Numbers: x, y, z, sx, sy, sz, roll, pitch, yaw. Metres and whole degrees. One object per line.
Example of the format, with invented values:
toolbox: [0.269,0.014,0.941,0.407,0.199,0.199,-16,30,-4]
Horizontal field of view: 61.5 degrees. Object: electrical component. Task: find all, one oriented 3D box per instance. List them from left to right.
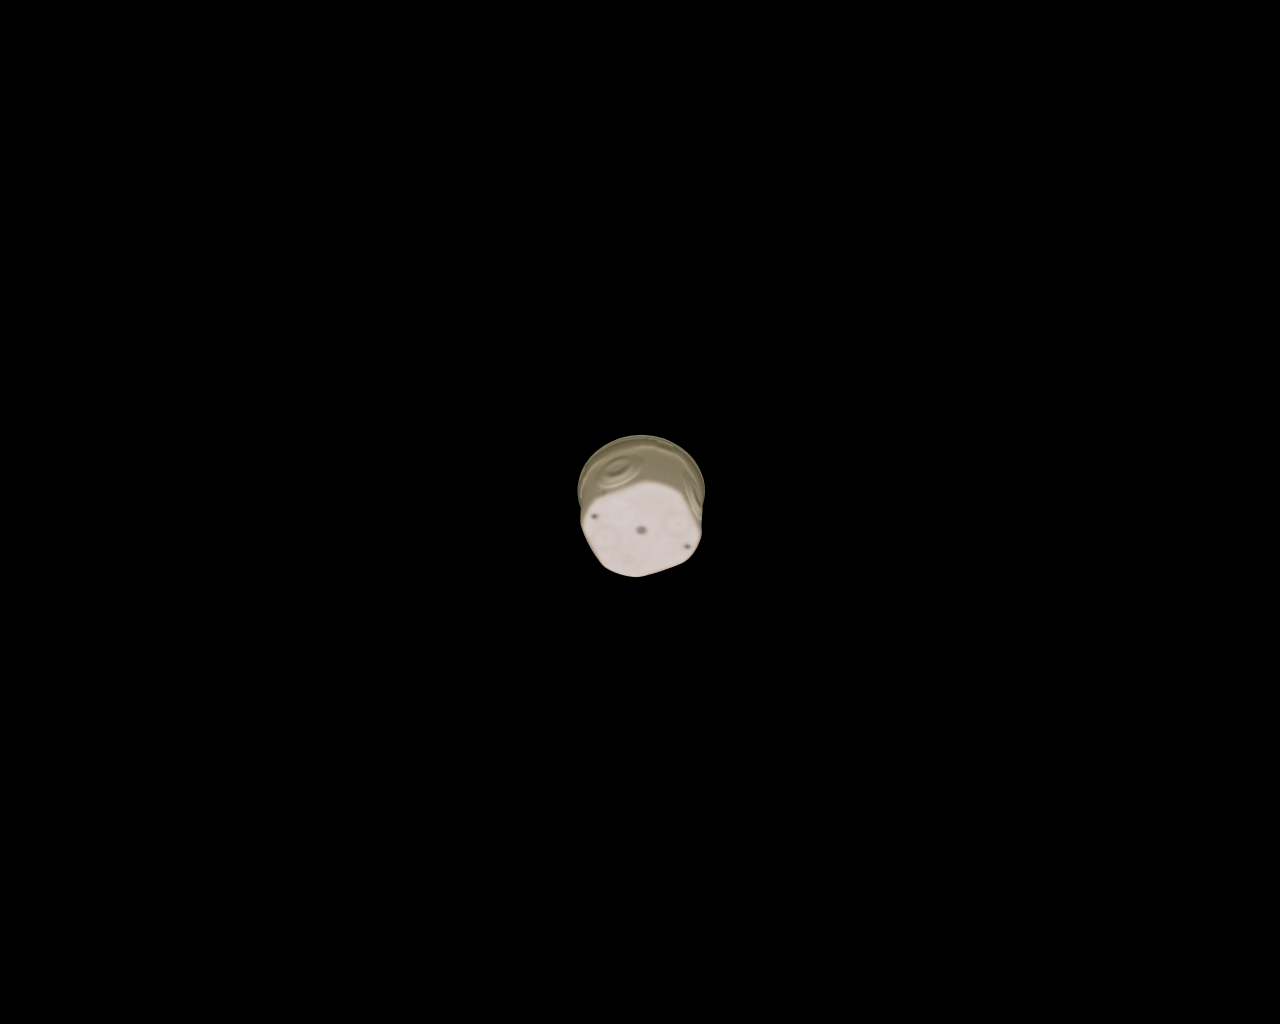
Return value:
electrical component: [0.001,-0.003,0.650,0.080,0.080,0.051,0,34,0]
